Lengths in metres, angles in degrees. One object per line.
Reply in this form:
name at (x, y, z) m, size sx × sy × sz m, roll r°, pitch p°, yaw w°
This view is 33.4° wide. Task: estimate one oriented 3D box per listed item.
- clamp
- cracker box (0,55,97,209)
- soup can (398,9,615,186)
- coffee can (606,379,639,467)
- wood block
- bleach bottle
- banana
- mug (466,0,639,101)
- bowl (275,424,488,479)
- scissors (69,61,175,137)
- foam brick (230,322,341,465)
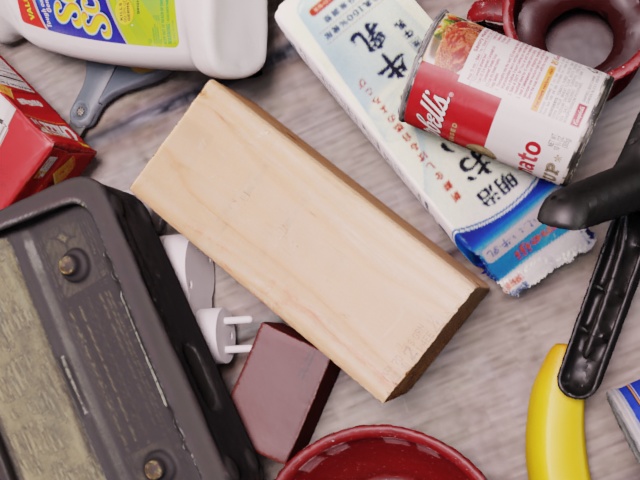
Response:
clamp at (0.182, -0.029, 0.612) m, size 0.036 × 0.164 × 0.209 m, roll 21°, pitch 65°, yaw 31°
cracker box at (-0.286, -0.072, 0.751) m, size 0.214 × 0.072 × 0.164 m, roll 44°, pitch 102°, yaw 13°
soup can at (0.104, -0.079, 0.597) m, size 0.102 × 0.068 × 0.068 m, roll 24°, pitch 89°, yaw 10°
coffee can at (0.249, 0.103, 0.602) m, size 0.140 × 0.102 × 0.103 m, roll -27°, pitch 79°, yaw 8°
wood block at (-0.004, 0.000, 0.674) m, size 0.206 × 0.090 × 0.090 m, roll 39°, pitch 97°, yaw 14°
bleach bottle at (-0.155, -0.161, 0.722) m, size 0.251 × 0.067 × 0.102 m, roll 5°, pitch 101°, yaw 32°
banana at (0.166, 0.164, 0.648) m, size 0.069 × 0.037 × 0.198 m, roll -26°, pitch 78°, yaw 4°
mug at (0.149, -0.130, 0.662) m, size 0.117 × 0.081 × 0.093 m, roll 5°, pitch 84°, yaw 13°
bowl at (0.041, 0.194, 0.661) m, size 0.162 × 0.055 × 0.162 m, roll -1°, pitch 84°, yaw 12°
scissors at (-0.148, -0.092, 0.754) m, size 0.096 × 0.016 × 0.202 m, roll 15°, pitch 87°, yaw 24°
foam brick at (-0.024, 0.098, 0.689) m, size 0.053 × 0.051 × 0.078 m, roll 24°, pitch 89°, yaw 13°
